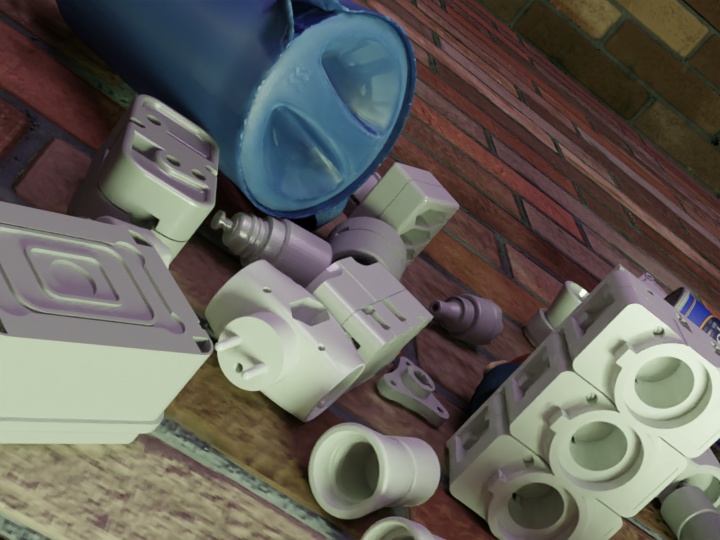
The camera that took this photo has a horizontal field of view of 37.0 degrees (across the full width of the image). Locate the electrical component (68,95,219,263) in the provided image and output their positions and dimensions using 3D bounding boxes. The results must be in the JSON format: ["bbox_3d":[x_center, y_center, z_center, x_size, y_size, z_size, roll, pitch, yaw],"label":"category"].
[{"bbox_3d":[-0.113,-0.042,0.563,0.054,0.059,0.095,33,22,-21],"label":"electrical component"}]

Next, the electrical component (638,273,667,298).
[{"bbox_3d":[0.274,0.052,1.063,0.061,0.061,0.096,46,28,12],"label":"electrical component"}]

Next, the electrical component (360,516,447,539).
[{"bbox_3d":[0.026,0.134,0.479,0.046,0.040,0.040,30,22,-42],"label":"electrical component"}]

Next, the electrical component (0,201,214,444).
[{"bbox_3d":[-0.125,0.022,0.415,0.113,0.057,0.078,12,35,-52],"label":"electrical component"}]

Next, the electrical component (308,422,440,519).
[{"bbox_3d":[0.011,0.098,0.524,0.044,0.044,0.065,52,18,28],"label":"electrical component"}]

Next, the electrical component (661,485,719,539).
[{"bbox_3d":[0.241,0.184,0.756,0.044,0.044,0.065,29,19,-30],"label":"electrical component"}]

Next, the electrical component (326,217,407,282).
[{"bbox_3d":[0.000,0.000,0.687,0.055,0.055,0.047,38,24,-9],"label":"electrical component"}]

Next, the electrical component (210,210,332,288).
[{"bbox_3d":[-0.053,-0.012,0.637,0.078,0.040,0.040,29,23,-28],"label":"electrical component"}]

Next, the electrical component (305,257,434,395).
[{"bbox_3d":[-0.005,0.031,0.618,0.055,0.050,0.089,46,21,10],"label":"electrical component"}]

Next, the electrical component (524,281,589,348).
[{"bbox_3d":[0.170,0.043,0.896,0.045,0.055,0.045,35,21,-16],"label":"electrical component"}]

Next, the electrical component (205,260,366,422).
[{"bbox_3d":[-0.046,0.038,0.540,0.077,0.043,0.079,45,21,12],"label":"electrical component"}]

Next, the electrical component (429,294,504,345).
[{"bbox_3d":[0.074,0.033,0.777,0.061,0.035,0.035,18,30,-42],"label":"electrical component"}]

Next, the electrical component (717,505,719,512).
[{"bbox_3d":[0.326,0.200,0.856,0.089,0.050,0.055,28,24,-32],"label":"electrical component"}]

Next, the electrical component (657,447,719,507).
[{"bbox_3d":[0.208,0.124,0.801,0.138,0.052,0.073,32,22,-24],"label":"electrical component"}]

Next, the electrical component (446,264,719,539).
[{"bbox_3d":[0.130,0.087,0.598,0.089,0.150,0.061,37,20,-10],"label":"electrical component"}]

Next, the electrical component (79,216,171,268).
[{"bbox_3d":[-0.122,-0.005,0.494,0.062,0.043,0.043,21,28,-40],"label":"electrical component"}]

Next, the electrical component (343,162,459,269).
[{"bbox_3d":[0.010,-0.042,0.747,0.075,0.083,0.047,51,23,26],"label":"electrical component"}]
